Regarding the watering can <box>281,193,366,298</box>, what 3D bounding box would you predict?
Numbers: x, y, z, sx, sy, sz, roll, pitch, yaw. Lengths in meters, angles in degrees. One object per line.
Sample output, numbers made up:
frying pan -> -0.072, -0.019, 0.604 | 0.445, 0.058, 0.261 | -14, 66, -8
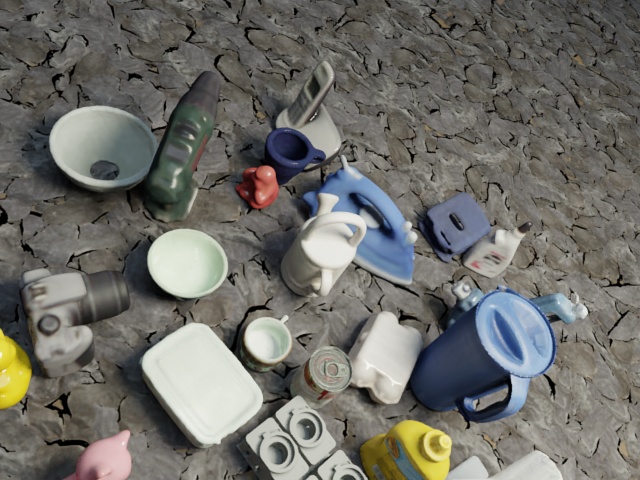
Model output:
watering can -> 0.007, 0.003, 0.945 | 0.101, 0.194, 0.172 | -10, 64, -28

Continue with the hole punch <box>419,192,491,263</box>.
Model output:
hole punch -> 0.269, -0.026, 1.141 | 0.101, 0.091, 0.108 | -20, 69, -32

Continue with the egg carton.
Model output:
egg carton -> 0.105, 0.192, 0.946 | 0.107, 0.069, 0.150 | 33, 53, -1

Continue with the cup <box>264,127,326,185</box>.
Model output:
cup -> -0.055, -0.147, 1.076 | 0.118, 0.095, 0.091 | 7, 57, -19

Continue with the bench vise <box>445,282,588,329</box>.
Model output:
bench vise -> 0.328, 0.139, 0.980 | 0.207, 0.219, 0.121 | 21, 54, -10

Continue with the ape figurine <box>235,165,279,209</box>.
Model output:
ape figurine -> -0.106, -0.101, 1.027 | 0.076, 0.092, 0.078 | 9, 56, -18

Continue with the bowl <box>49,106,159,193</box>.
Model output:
bowl -> -0.358, -0.138, 0.953 | 0.168, 0.074, 0.167 | 11, 56, -17

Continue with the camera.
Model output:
camera -> -0.335, 0.097, 0.798 | 0.137, 0.100, 0.143 | -14, 66, -30

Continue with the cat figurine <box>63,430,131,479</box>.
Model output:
cat figurine -> -0.281, 0.289, 0.689 | 0.128, 0.117, 0.067 | -25, 71, -33

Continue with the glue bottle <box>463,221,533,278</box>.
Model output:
glue bottle -> 0.350, 0.012, 1.100 | 0.078, 0.173, 0.037 | 22, 53, -9

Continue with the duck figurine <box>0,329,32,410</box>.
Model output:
duck figurine -> -0.414, 0.160, 0.733 | 0.078, 0.086, 0.104 | -11, 64, -28

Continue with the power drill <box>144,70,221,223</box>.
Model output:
power drill -> -0.223, -0.133, 0.924 | 0.076, 0.208, 0.229 | 19, 54, -11

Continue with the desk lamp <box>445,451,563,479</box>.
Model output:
desk lamp -> 0.224, 0.368, 0.795 | 0.204, 0.213, 0.118 | -21, 70, -32

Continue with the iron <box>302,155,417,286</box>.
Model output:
iron -> 0.098, -0.037, 1.042 | 0.258, 0.141, 0.119 | 42, 53, 6

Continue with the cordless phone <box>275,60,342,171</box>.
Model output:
cordless phone -> -0.005, -0.235, 1.097 | 0.094, 0.185, 0.147 | -17, 67, -31
